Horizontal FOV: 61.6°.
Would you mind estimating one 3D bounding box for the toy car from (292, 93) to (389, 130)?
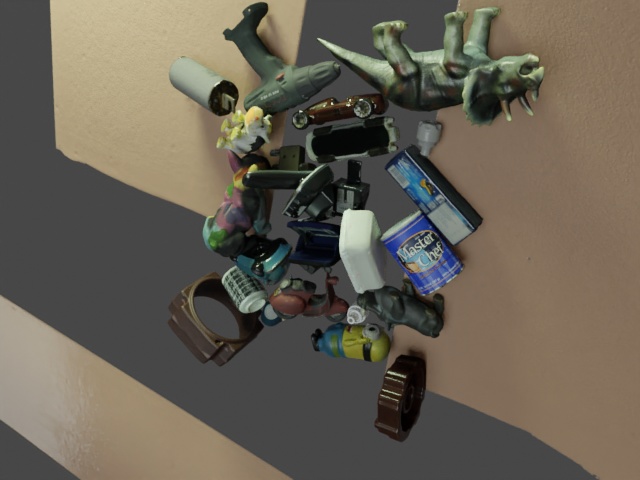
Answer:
[{"bbox_3d":[0.036,-0.250,1.037,0.202,0.089,0.053,-1,110,32],"label":"toy car"}]

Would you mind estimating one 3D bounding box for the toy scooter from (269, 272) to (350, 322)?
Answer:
[{"bbox_3d":[-0.019,0.122,1.197,0.184,0.075,0.135,8,136,-5],"label":"toy scooter"}]

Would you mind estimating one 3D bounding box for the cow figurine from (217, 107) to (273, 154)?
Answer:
[{"bbox_3d":[-0.142,-0.223,1.123,0.167,0.098,0.068,-7,69,56],"label":"cow figurine"}]

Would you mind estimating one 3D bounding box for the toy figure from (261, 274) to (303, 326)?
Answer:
[{"bbox_3d":[-0.089,0.149,1.297,0.064,0.058,0.154,30,123,-11],"label":"toy figure"}]

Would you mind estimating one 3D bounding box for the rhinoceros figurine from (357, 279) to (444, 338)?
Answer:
[{"bbox_3d":[0.171,0.144,1.139,0.191,0.073,0.112,19,129,21],"label":"rhinoceros figurine"}]

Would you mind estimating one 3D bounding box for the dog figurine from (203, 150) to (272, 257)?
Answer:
[{"bbox_3d":[-0.179,-0.087,1.171,0.109,0.191,0.219,33,145,22],"label":"dog figurine"}]

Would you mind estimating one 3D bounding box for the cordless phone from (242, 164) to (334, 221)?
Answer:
[{"bbox_3d":[-0.073,-0.097,1.089,0.146,0.184,0.088,136,132,-63],"label":"cordless phone"}]

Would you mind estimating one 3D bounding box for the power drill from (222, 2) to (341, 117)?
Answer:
[{"bbox_3d":[-0.087,-0.362,1.074,0.232,0.086,0.207,-25,104,38],"label":"power drill"}]

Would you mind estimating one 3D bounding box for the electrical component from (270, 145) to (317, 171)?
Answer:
[{"bbox_3d":[-0.059,-0.161,1.159,0.102,0.045,0.078,-5,79,29],"label":"electrical component"}]

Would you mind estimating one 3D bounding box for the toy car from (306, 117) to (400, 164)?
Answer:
[{"bbox_3d":[0.063,-0.197,1.064,0.202,0.056,0.073,-3,102,30],"label":"toy car"}]

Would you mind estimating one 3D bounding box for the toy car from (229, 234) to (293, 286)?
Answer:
[{"bbox_3d":[-0.130,0.056,1.256,0.162,0.109,0.102,9,136,40],"label":"toy car"}]

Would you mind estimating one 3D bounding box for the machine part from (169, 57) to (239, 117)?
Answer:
[{"bbox_3d":[-0.249,-0.329,1.144,0.243,0.079,0.079,38,127,37],"label":"machine part"}]

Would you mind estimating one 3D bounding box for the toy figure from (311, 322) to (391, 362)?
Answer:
[{"bbox_3d":[0.073,0.232,1.224,0.180,0.082,0.089,-8,125,25],"label":"toy figure"}]

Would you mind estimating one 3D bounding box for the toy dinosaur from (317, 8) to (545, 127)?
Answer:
[{"bbox_3d":[0.188,-0.284,0.924,0.405,0.131,0.192,6,112,35],"label":"toy dinosaur"}]

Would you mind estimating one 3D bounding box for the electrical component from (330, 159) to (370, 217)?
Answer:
[{"bbox_3d":[0.064,-0.102,1.108,0.075,0.048,0.119,17,119,22],"label":"electrical component"}]

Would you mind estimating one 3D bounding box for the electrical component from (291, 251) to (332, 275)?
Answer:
[{"bbox_3d":[-0.018,0.050,1.208,0.094,0.063,0.021,38,124,9],"label":"electrical component"}]

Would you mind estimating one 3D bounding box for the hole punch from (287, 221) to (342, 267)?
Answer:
[{"bbox_3d":[-0.002,-0.003,1.145,0.142,0.116,0.092,2,105,26],"label":"hole punch"}]

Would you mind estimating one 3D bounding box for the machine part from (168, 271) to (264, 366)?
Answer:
[{"bbox_3d":[-0.251,0.188,1.317,0.201,0.201,0.087,49,123,4],"label":"machine part"}]

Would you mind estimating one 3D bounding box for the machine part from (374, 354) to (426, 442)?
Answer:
[{"bbox_3d":[0.176,0.335,1.155,0.056,0.179,0.179,11,115,29],"label":"machine part"}]

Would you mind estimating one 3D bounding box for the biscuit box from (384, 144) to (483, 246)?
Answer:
[{"bbox_3d":[0.215,-0.087,1.017,0.202,0.063,0.059,50,126,4],"label":"biscuit box"}]
